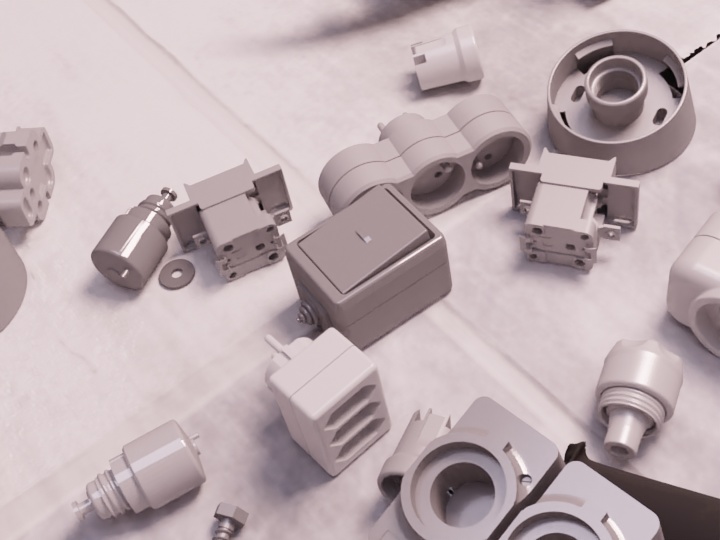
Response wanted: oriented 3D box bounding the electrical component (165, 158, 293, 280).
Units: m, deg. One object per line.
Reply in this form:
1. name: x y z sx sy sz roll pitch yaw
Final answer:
1. electrical component: -0.081 -0.031 0.709 0.081 0.042 0.063 -23 53 -7

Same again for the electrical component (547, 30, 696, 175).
1. electrical component: 0.174 -0.110 0.723 0.099 0.064 0.099 -7 63 14

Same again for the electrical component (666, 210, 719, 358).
1. electrical component: 0.224 0.017 0.602 0.095 0.053 0.059 30 63 29

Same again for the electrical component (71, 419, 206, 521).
1. electrical component: -0.123 0.116 0.601 0.078 0.040 0.040 -28 52 -11

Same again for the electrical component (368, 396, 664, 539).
1. electrical component: 0.042 0.162 0.492 0.105 0.060 0.186 34 78 32

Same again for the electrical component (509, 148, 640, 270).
1. electrical component: 0.131 -0.037 0.671 0.081 0.042 0.063 11 56 20

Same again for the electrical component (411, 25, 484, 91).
1. electrical component: 0.063 -0.152 0.779 0.046 0.040 0.040 -14 50 8

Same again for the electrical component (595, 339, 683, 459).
1. electrical component: 0.148 0.071 0.581 0.043 0.043 0.062 13 56 21

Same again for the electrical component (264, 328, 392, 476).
1. electrical component: -0.028 0.064 0.607 0.047 0.065 0.077 -39 55 -19

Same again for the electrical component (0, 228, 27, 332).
1. electrical component: -0.279 0.004 0.721 0.099 0.064 0.099 -9 37 7

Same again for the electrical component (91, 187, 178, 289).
1. electrical component: -0.146 -0.023 0.716 0.040 0.040 0.078 14 56 21

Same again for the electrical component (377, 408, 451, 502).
1. electrical component: 0.036 0.103 0.581 0.040 0.040 0.046 13 49 20

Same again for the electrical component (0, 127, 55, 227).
1. electrical component: -0.255 -0.065 0.761 0.057 0.058 0.078 -3 52 5

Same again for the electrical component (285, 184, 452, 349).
1. electrical component: 0.000 0.000 0.655 0.096 0.061 0.061 -33 53 -15

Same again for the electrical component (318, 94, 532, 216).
1. electrical component: 0.036 -0.079 0.716 0.138 0.052 0.073 -23 51 -8
